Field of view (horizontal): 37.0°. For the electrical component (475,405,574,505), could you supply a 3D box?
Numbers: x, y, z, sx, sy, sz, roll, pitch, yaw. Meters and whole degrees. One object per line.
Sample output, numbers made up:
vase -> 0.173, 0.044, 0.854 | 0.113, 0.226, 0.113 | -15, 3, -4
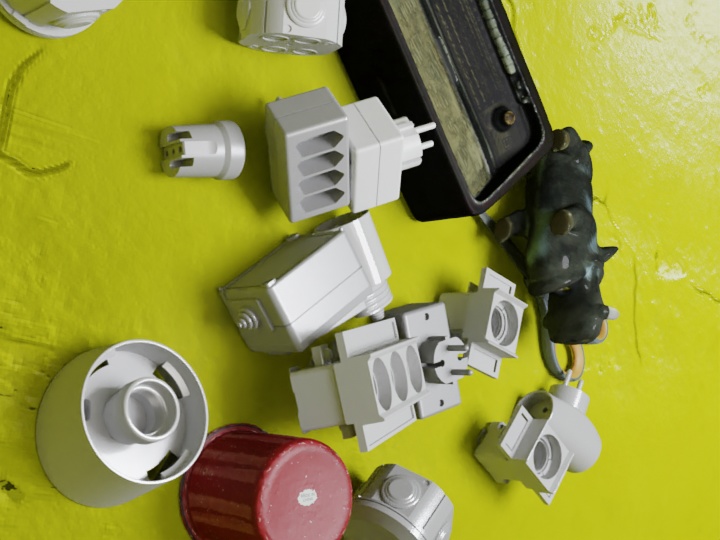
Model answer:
electrical component -> 0.135, 0.154, 0.898 | 0.081, 0.064, 0.042 | 52, 55, -26

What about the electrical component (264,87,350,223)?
electrical component -> -0.044, -0.092, 0.759 | 0.047, 0.075, 0.083 | -19, 141, -16

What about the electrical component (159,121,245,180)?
electrical component -> -0.106, -0.080, 0.721 | 0.046, 0.040, 0.040 | -6, 91, -35

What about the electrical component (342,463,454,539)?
electrical component -> 0.027, 0.187, 0.792 | 0.051, 0.080, 0.080 | -48, 117, -38

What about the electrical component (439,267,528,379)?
electrical component -> 0.095, 0.043, 0.871 | 0.042, 0.064, 0.081 | 29, 68, -41

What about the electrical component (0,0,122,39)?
electrical component -> -0.183, -0.185, 0.653 | 0.080, 0.051, 0.080 | 4, 85, -41

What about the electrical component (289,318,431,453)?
electrical component -> 0.001, 0.080, 0.755 | 0.121, 0.063, 0.078 | -7, 84, -72

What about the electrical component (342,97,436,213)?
electrical component -> 0.020, -0.089, 0.783 | 0.077, 0.047, 0.065 | -19, 145, -17

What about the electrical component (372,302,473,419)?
electrical component -> 0.057, 0.069, 0.828 | 0.047, 0.076, 0.083 | -14, 96, -41

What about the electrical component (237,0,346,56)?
electrical component -> -0.048, -0.182, 0.754 | 0.080, 0.080, 0.051 | 3, 90, -41

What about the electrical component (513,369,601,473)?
electrical component -> 0.180, 0.127, 0.953 | 0.077, 0.043, 0.079 | 39, 62, -32

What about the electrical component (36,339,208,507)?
electrical component -> -0.147, 0.094, 0.672 | 0.099, 0.064, 0.099 | 19, 61, -38

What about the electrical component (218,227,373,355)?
electrical component -> -0.047, 0.021, 0.750 | 0.096, 0.062, 0.061 | -39, 112, -36

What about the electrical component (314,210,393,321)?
electrical component -> 0.000, 0.000, 0.805 | 0.043, 0.043, 0.081 | -32, 107, -38
